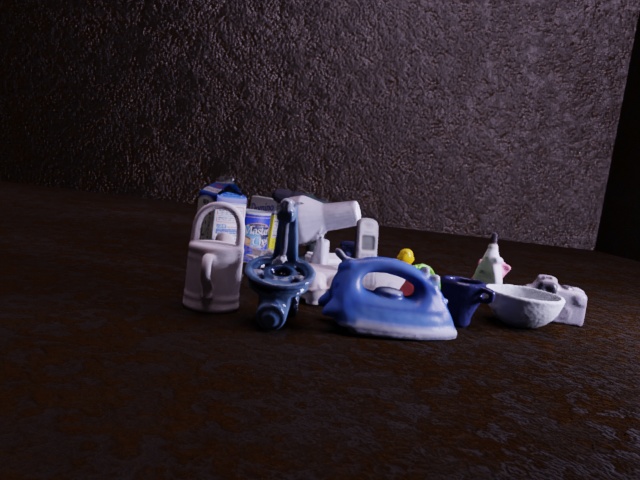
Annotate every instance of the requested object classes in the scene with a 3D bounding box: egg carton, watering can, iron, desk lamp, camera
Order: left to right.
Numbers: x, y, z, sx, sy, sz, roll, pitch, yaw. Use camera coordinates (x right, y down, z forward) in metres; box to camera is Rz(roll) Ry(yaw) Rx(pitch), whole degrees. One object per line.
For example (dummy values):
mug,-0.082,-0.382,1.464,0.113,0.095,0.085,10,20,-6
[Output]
watering can,-0.190,0.026,1.041,0.101,0.194,0.172,5,7,-23
egg carton,-0.005,0.092,1.222,0.107,0.069,0.150,5,7,-19
desk lamp,0.013,0.005,1.362,0.203,0.213,0.118,9,7,13
iron,0.131,0.097,1.029,0.258,0.141,0.118,7,7,-8
camera,0.545,0.133,1.357,0.143,0.101,0.137,9,7,13

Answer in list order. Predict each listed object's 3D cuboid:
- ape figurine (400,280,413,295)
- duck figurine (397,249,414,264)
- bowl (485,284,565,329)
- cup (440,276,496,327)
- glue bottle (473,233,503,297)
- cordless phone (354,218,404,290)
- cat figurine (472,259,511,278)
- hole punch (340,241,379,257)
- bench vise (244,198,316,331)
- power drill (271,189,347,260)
ape figurine,0.194,0.111,1.193,0.076,0.092,0.077,3,8,-33
duck figurine,0.242,0.068,1.628,0.077,0.086,0.104,8,7,1
bowl,0.432,0.147,1.228,0.167,0.075,0.167,7,7,-1
cup,0.291,0.128,1.142,0.092,0.095,0.117,1,10,-45
glue bottle,0.438,0.068,1.475,0.037,0.173,0.077,2,9,-40
cordless phone,0.127,0.048,1.246,0.148,0.185,0.093,4,8,-30
cat figurine,0.468,0.088,1.582,0.067,0.118,0.127,6,7,-13
hole punch,0.112,0.050,1.621,0.108,0.091,0.101,13,9,39
bench vise,-0.074,0.032,1.011,0.122,0.220,0.207,6,7,-15
power drill,-0.035,-0.031,1.632,0.229,0.208,0.075,7,7,-4
